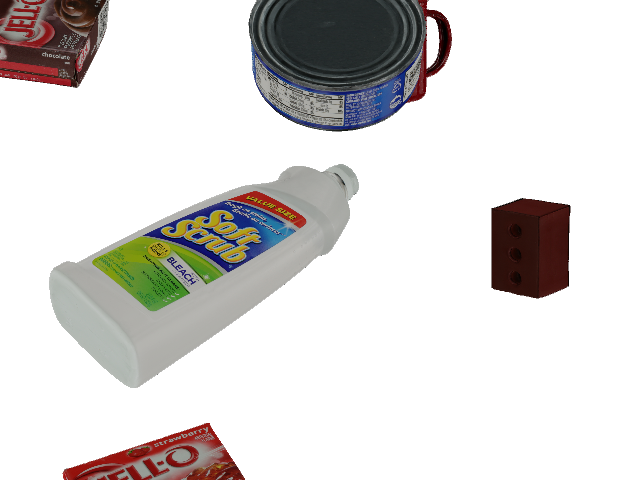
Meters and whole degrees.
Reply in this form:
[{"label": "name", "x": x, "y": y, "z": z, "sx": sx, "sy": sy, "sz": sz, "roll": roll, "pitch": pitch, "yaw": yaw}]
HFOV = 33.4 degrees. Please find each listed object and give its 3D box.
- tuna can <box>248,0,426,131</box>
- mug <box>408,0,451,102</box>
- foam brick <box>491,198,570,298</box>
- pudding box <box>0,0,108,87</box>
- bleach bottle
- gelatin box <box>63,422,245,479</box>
[{"label": "tuna can", "x": 0.008, "y": -0.095, "z": 0.527, "sx": 0.086, "sy": 0.086, "sz": 0.034, "roll": 0, "pitch": -35, "yaw": 0}, {"label": "mug", "x": 0.055, "y": -0.156, "z": 0.864, "sx": 0.117, "sy": 0.081, "sz": 0.093, "roll": -10, "pitch": 18, "yaw": -28}, {"label": "foam brick", "x": 0.188, "y": 0.006, "z": 0.955, "sx": 0.053, "sy": 0.078, "sz": 0.051, "roll": 12, "pitch": 22, "yaw": 43}, {"label": "pudding box", "x": -0.228, "y": -0.171, "z": 0.872, "sx": 0.090, "sy": 0.039, "sz": 0.113, "roll": 8, "pitch": 35, "yaw": -1}, {"label": "bleach bottle", "x": -0.071, "y": 0.005, "z": 0.802, "sx": 0.103, "sy": 0.068, "sz": 0.250, "roll": 38, "pitch": 53, "yaw": 25}, {"label": "gelatin box", "x": -0.088, "y": 0.141, "z": 0.582, "sx": 0.089, "sy": 0.030, "sz": 0.073, "roll": -15, "pitch": 27, "yaw": -20}]
